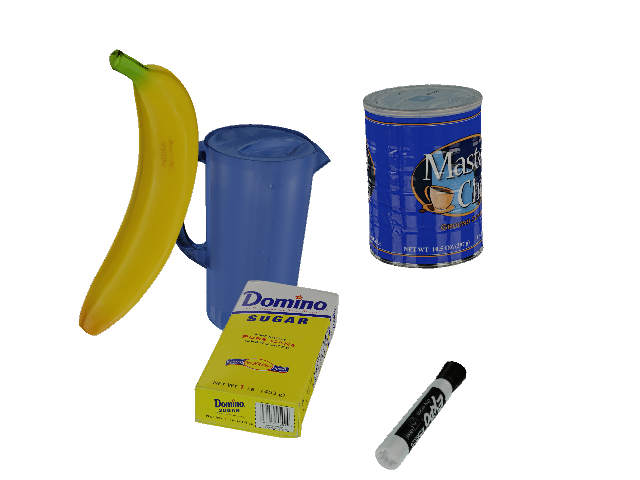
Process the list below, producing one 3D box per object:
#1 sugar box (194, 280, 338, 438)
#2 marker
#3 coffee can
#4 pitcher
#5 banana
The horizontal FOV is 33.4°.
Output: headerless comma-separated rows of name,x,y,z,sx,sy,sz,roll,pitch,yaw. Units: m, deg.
sugar box,-0.045,0.101,0.963,0.093,0.048,0.176,9,33,7
marker,0.075,0.122,0.765,0.020,0.020,0.120,0,25,34
coffee can,0.092,-0.059,0.942,0.103,0.140,0.103,-3,19,1
pitcher,-0.089,-0.011,1.286,0.149,0.243,0.144,19,27,28
banana,-0.112,-0.030,0.669,0.069,0.198,0.037,-6,33,-30
